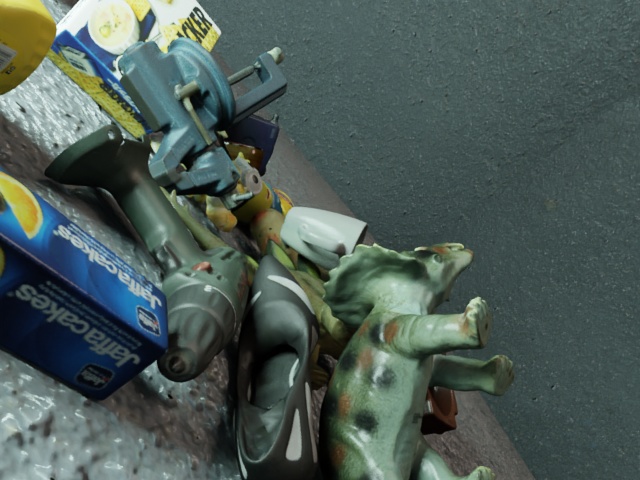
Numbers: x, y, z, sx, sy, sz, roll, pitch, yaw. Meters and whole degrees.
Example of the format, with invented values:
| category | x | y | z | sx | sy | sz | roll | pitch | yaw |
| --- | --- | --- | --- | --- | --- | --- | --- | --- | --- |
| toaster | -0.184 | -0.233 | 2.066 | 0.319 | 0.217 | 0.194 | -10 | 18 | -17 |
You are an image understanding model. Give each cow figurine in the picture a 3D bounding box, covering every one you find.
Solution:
| category | x | y | z | sx | sy | sz | roll | pitch | yaw |
| --- | --- | --- | --- | --- | --- | --- | --- | --- | --- |
| cow figurine | -0.150 | -0.096 | 0.746 | 0.167 | 0.098 | 0.068 | 53 | 2 | 3 |
| cow figurine | -0.044 | 0.034 | 0.847 | 0.194 | 0.085 | 0.127 | 54 | 6 | -23 |

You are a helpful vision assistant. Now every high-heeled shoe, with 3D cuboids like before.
| category | x | y | z | sx | sy | sz | roll | pitch | yaw |
| --- | --- | --- | --- | --- | --- | --- | --- | --- | --- |
| high-heeled shoe | -0.049 | 0.098 | 0.471 | 0.145 | 0.086 | 0.249 | 64 | 9 | -59 |

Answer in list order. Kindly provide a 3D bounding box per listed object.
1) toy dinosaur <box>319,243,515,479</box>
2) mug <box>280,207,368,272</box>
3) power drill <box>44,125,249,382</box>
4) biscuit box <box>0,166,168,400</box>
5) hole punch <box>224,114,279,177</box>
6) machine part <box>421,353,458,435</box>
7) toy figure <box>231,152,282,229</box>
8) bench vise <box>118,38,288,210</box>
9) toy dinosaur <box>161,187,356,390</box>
| category | x | y | z | sx | sy | sz | roll | pitch | yaw |
| --- | --- | --- | --- | --- | --- | --- | --- | --- | --- |
| toy dinosaur | 0.062 | 0.163 | 0.501 | 0.192 | 0.404 | 0.131 | 3 | -22 | 43 |
| mug | -0.001 | -0.002 | 0.725 | 0.107 | 0.080 | 0.109 | 22 | 12 | 13 |
| power drill | -0.138 | 0.003 | 0.469 | 0.207 | 0.086 | 0.232 | 49 | 7 | -2 |
| biscuit box | -0.175 | 0.009 | 0.297 | 0.202 | 0.063 | 0.059 | 47 | 12 | -34 |
| hole punch | -0.143 | -0.180 | 0.990 | 0.116 | 0.142 | 0.092 | 21 | 10 | -3 |
| machine part | 0.163 | 0.228 | 0.940 | 0.201 | 0.087 | 0.201 | 44 | 33 | -50 |
| toy figure | -0.115 | -0.061 | 0.860 | 0.082 | 0.089 | 0.180 | 44 | -5 | 27 |
| bench vise | -0.121 | -0.162 | 0.670 | 0.223 | 0.240 | 0.129 | 53 | -30 | -6 |
| toy dinosaur | -0.017 | 0.095 | 0.695 | 0.470 | 0.105 | 0.199 | 45 | 4 | -39 |
